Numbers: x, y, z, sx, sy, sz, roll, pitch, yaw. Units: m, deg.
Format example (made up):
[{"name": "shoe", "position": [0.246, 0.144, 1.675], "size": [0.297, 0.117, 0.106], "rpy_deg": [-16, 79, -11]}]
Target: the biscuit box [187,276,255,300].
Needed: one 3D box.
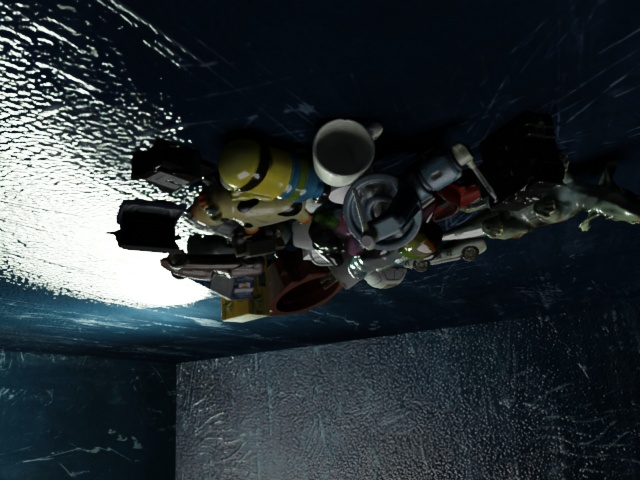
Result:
[{"name": "biscuit box", "position": [-0.233, 0.078, 1.207], "size": [0.203, 0.059, 0.063], "rpy_deg": [18, -169, 42]}]

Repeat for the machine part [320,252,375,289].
[{"name": "machine part", "position": [0.101, 0.023, 1.109], "size": [0.243, 0.079, 0.079], "rpy_deg": [-37, 156, 6]}]

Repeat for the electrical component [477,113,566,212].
[{"name": "electrical component", "position": [0.293, -0.108, 0.806], "size": [0.058, 0.115, 0.134], "rpy_deg": [5, 158, -22]}]

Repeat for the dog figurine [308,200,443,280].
[{"name": "dog figurine", "position": [0.103, -0.017, 0.927], "size": [0.191, 0.108, 0.219], "rpy_deg": [35, 150, -19]}]

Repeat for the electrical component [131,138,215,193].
[{"name": "electrical component", "position": [-0.214, -0.104, 0.808], "size": [0.075, 0.048, 0.119], "rpy_deg": [-16, 157, 33]}]

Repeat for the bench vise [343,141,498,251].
[{"name": "bench vise", "position": [0.118, -0.052, 0.767], "size": [0.224, 0.128, 0.240], "rpy_deg": [-20, -167, 28]}]

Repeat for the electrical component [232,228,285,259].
[{"name": "electrical component", "position": [-0.112, 0.006, 0.993], "size": [0.102, 0.045, 0.078], "rpy_deg": [-10, 179, -17]}]

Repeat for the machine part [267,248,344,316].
[{"name": "machine part", "position": [-0.043, 0.101, 1.325], "size": [0.201, 0.087, 0.201], "rpy_deg": [0, 143, -42]}]

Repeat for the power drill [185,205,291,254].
[{"name": "power drill", "position": [-0.190, -0.013, 1.064], "size": [0.232, 0.086, 0.207], "rpy_deg": [6, 152, -36]}]

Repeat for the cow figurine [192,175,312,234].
[{"name": "cow figurine", "position": [-0.119, -0.061, 0.901], "size": [0.195, 0.085, 0.127], "rpy_deg": [-9, 160, 4]}]

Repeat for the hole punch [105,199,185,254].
[{"name": "hole punch", "position": [-0.311, -0.032, 0.977], "size": [0.142, 0.092, 0.116], "rpy_deg": [2, -170, -27]}]

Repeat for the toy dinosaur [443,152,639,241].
[{"name": "toy dinosaur", "position": [0.393, -0.057, 1.004], "size": [0.192, 0.131, 0.405], "rpy_deg": [13, 162, -41]}]

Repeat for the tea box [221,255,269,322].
[{"name": "tea box", "position": [-0.177, 0.099, 1.246], "size": [0.098, 0.169, 0.068], "rpy_deg": [-21, 156, 38]}]

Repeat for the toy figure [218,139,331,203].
[{"name": "toy figure", "position": [-0.064, -0.102, 0.799], "size": [0.180, 0.082, 0.089], "rpy_deg": [10, 146, -26]}]

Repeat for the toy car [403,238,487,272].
[{"name": "toy car", "position": [0.294, 0.030, 1.286], "size": [0.202, 0.056, 0.073], "rpy_deg": [-13, -170, 6]}]

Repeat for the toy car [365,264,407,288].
[{"name": "toy car", "position": [0.159, 0.071, 1.352], "size": [0.161, 0.103, 0.109], "rpy_deg": [8, 159, -29]}]

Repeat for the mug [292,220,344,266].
[{"name": "mug", "position": [-0.002, -0.003, 1.076], "size": [0.107, 0.109, 0.081], "rpy_deg": [-1, -177, -1]}]

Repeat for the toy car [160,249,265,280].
[{"name": "toy car", "position": [-0.208, 0.052, 1.051], "size": [0.202, 0.053, 0.089], "rpy_deg": [-1, 161, -12]}]

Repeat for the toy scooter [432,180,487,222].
[{"name": "toy scooter", "position": [0.197, -0.076, 0.948], "size": [0.184, 0.075, 0.135], "rpy_deg": [-17, 158, 26]}]
